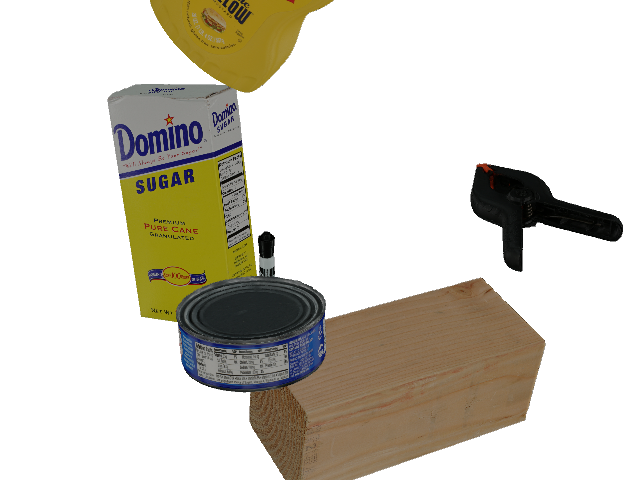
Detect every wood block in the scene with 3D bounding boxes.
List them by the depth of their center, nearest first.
[{"bbox_3d":[0.057,0.110,0.827,0.205,0.090,0.091,-13,39,-25],"label":"wood block"}]

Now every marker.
[{"bbox_3d":[-0.060,0.043,1.206,0.020,0.121,0.020,0,32,0],"label":"marker"}]

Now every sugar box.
[{"bbox_3d":[-0.100,-0.026,0.790,0.093,0.176,0.048,4,23,30],"label":"sugar box"}]

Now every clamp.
[{"bbox_3d":[0.208,-0.030,1.033,0.120,0.039,0.171,-7,34,-12],"label":"clamp"}]

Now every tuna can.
[{"bbox_3d":[-0.039,0.053,0.614,0.086,0.034,0.086,-2,22,1],"label":"tuna can"}]

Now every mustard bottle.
[{"bbox_3d":[-0.028,-0.176,0.646,0.192,0.096,0.058,-41,5,48],"label":"mustard bottle"}]
